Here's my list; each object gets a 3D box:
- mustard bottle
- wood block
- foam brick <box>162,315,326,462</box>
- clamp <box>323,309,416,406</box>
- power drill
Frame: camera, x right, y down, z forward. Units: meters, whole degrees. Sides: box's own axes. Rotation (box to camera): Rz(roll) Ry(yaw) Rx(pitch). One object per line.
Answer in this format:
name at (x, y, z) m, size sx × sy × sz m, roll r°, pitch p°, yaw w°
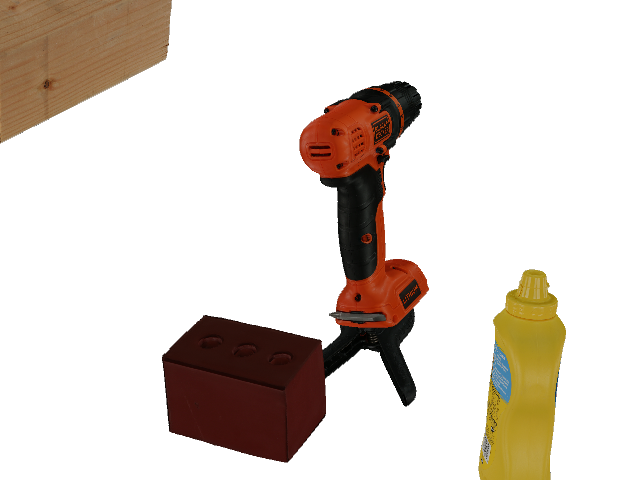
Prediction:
mustard bottle at (0.167, 0.117, 0.881) m, size 0.058 × 0.192 × 0.096 m, roll 2°, pitch 18°, yaw 1°
wood block at (-0.231, -0.177, 0.928) m, size 0.090 × 0.091 × 0.205 m, roll 30°, pitch 42°, yaw 21°
foam brick at (-0.042, 0.083, 0.601) m, size 0.078 × 0.051 × 0.052 m, roll 10°, pitch 27°, yaw 21°
clamp at (0.061, 0.102, 1.099) m, size 0.120 × 0.171 × 0.039 m, roll 16°, pitch -39°, yaw 18°
power drill at (0.047, -0.034, 0.901) m, size 0.057 × 0.187 × 0.184 m, roll -1°, pitch 18°, yaw 29°
